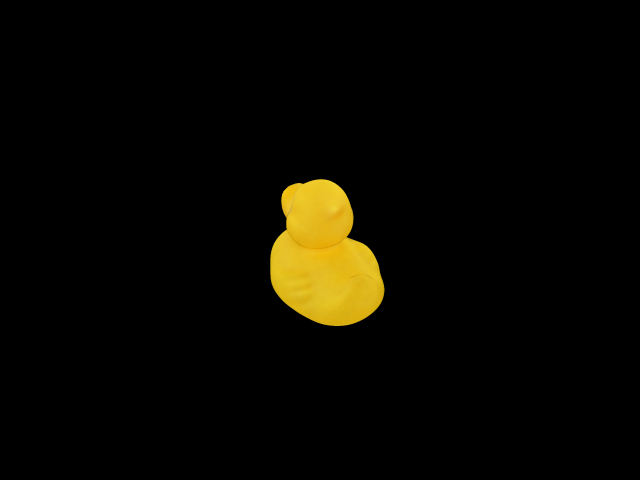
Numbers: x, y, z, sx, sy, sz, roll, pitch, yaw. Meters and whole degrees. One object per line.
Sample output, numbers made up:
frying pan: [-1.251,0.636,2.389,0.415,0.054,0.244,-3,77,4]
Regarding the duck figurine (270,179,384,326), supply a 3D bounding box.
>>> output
duck figurine: [0.004,0.001,0.400,0.078,0.086,0.104,-22,45,-23]
